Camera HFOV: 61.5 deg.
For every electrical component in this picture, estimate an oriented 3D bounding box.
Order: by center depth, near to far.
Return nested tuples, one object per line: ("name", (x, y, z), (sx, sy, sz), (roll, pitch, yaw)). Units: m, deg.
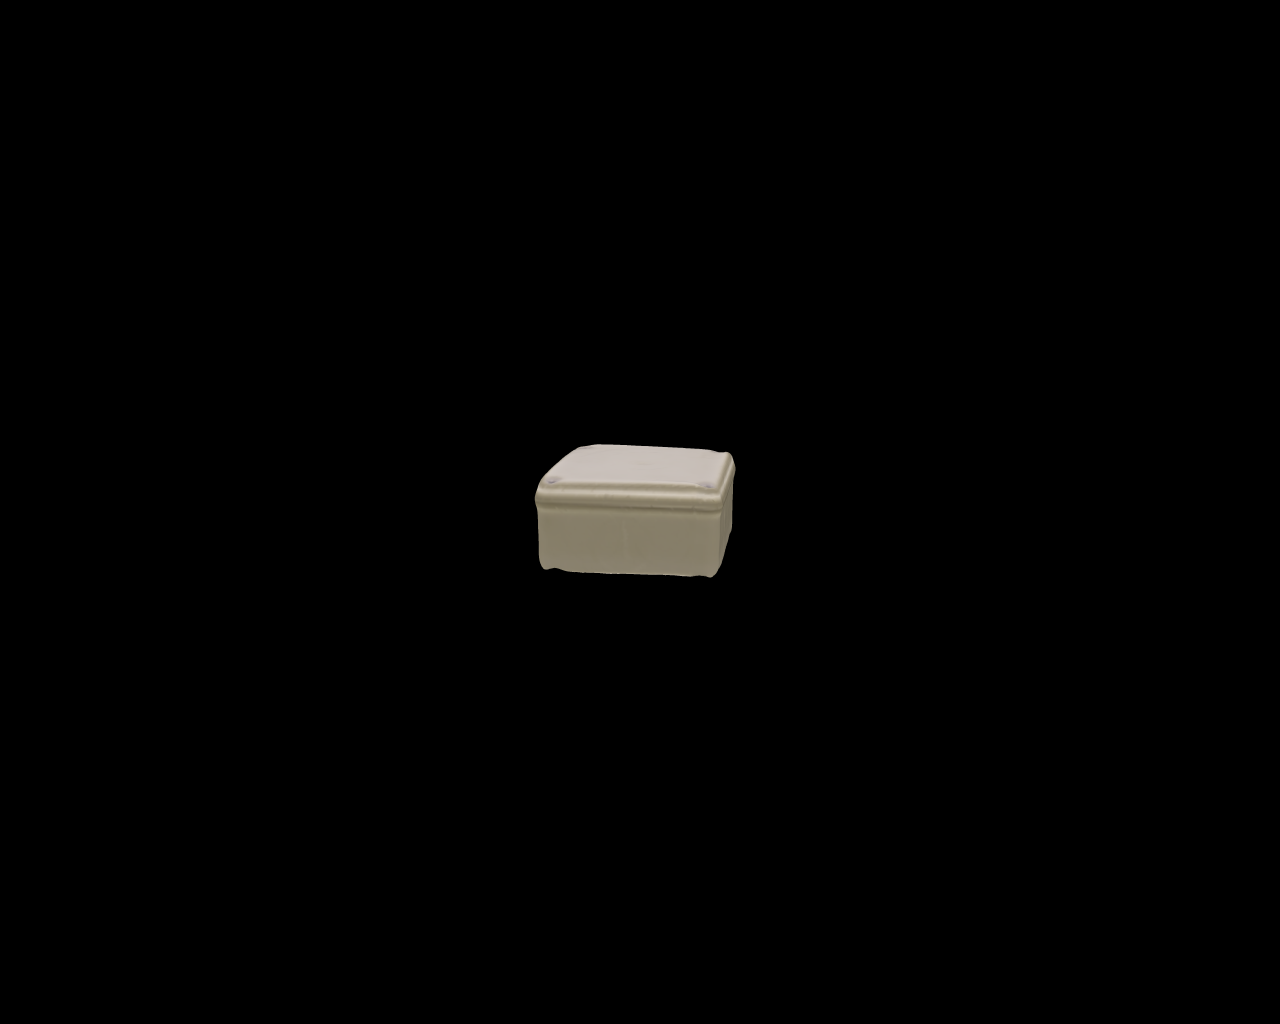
("electrical component", (0.001, -0.003, 0.650), (0.109, 0.056, 0.109), (3, 16, 9))
